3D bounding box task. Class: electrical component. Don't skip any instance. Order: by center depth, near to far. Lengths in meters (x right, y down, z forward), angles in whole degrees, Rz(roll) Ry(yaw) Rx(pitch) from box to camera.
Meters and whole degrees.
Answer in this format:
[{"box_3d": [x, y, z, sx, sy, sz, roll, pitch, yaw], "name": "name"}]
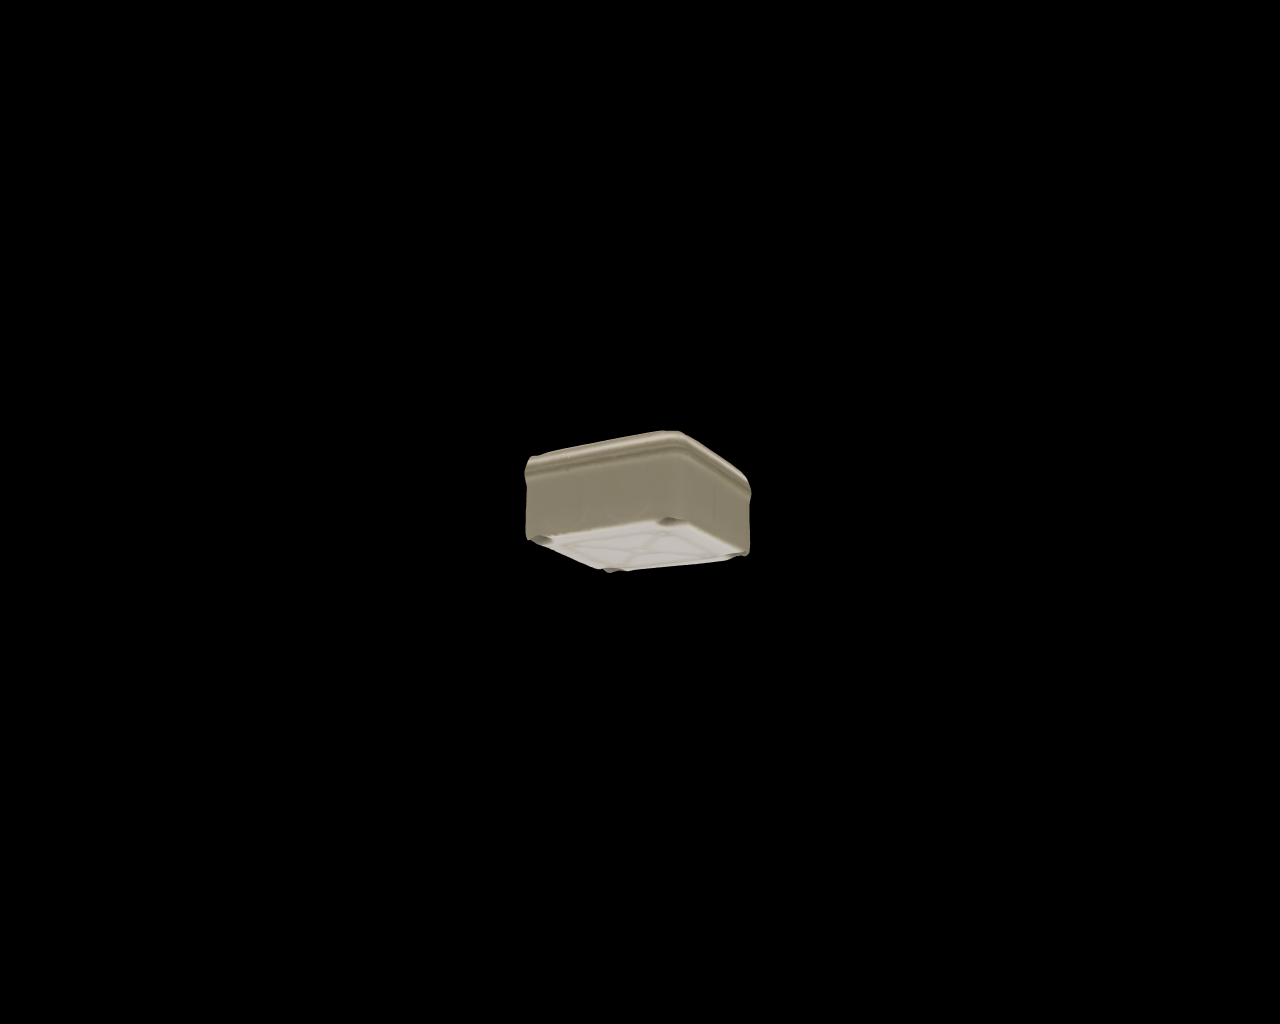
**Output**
[{"box_3d": [0.001, -0.003, 0.650, 0.109, 0.056, 0.108, -8, -18, 27], "name": "electrical component"}]
